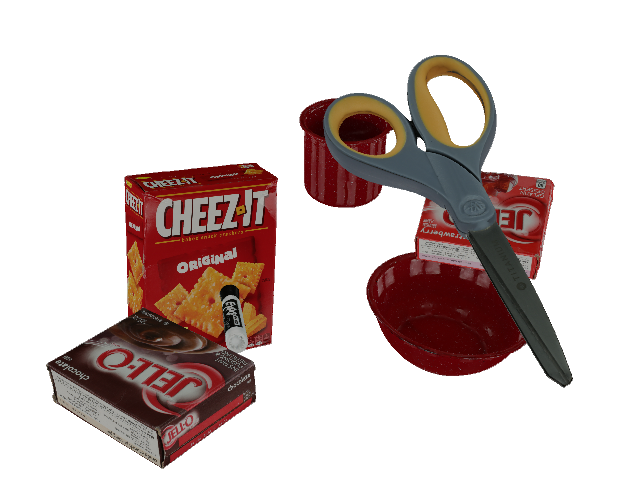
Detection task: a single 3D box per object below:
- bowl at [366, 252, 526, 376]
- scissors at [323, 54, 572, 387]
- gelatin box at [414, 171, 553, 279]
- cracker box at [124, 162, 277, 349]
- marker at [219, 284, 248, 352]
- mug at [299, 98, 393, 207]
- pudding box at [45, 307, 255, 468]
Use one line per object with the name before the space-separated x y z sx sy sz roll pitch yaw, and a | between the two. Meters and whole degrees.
bowl | 0.119 0.078 1.010 0.162 0.055 0.162 6 34 -4
scissors | 0.051 -0.015 0.499 0.096 0.201 0.016 -6 -40 4
gelatin box | 0.119 -0.015 0.771 0.089 0.073 0.030 9 -37 13
cracker box | -0.135 0.028 1.220 0.163 0.214 0.072 -8 23 -29
marker | -0.078 0.067 0.950 0.020 0.020 0.121 0 18 -8
mug | 0.035 -0.090 1.085 0.117 0.081 0.093 -13 38 -20
pudding box | -0.114 0.096 0.720 0.114 0.039 0.089 19 34 35
